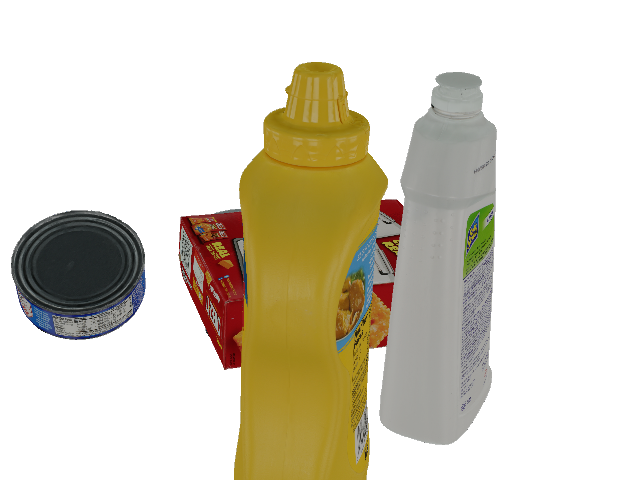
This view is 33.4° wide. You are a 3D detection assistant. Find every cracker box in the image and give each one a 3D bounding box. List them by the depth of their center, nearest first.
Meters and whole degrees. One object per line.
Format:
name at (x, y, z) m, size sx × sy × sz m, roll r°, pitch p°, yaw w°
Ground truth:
cracker box at (-0.002, 0.033, 0.926) m, size 0.213 × 0.072 × 0.164 m, roll -5°, pitch 27°, yaw -19°

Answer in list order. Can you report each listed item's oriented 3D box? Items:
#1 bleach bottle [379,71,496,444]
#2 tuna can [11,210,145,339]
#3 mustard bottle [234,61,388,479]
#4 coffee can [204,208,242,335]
bleach bottle at (0.084, 0.009, 0.709) m, size 0.068 × 0.251 × 0.102 m, roll 13°, pitch 31°, yaw 20°
tuna can at (-0.159, 0.023, 0.706) m, size 0.086 × 0.086 × 0.034 m, roll 0°, pitch -39°, yaw -6°
mustard bottle at (-0.004, 0.022, 0.439) m, size 0.058 × 0.192 × 0.096 m, roll 8°, pitch 25°, yaw 10°
coffee can at (-0.098, 0.045, 1.329) m, size 0.103 × 0.140 × 0.103 m, roll -1°, pitch 26°, yaw 0°
